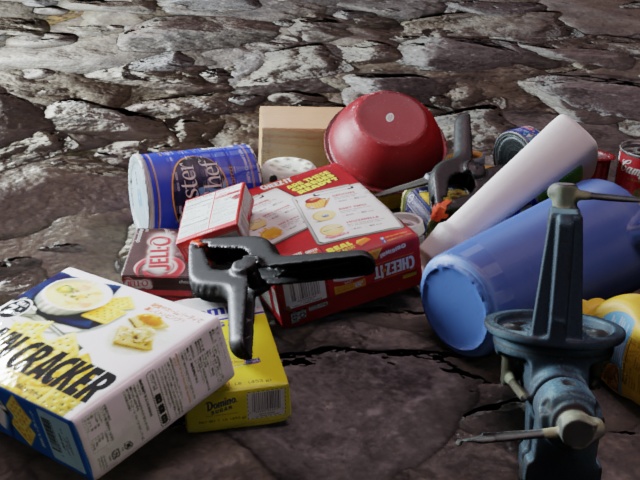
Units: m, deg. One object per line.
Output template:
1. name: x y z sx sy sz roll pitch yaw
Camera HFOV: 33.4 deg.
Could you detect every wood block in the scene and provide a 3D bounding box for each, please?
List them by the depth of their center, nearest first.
1. wood block: 0.021 -0.125 1.450 0.206 0.090 0.091 0 25 -6

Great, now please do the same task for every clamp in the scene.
1. clamp: -0.056 0.033 1.037 0.164 0.036 0.210 -29 31 -20
2. clamp: 0.190 -0.074 1.267 0.120 0.039 0.171 24 53 11

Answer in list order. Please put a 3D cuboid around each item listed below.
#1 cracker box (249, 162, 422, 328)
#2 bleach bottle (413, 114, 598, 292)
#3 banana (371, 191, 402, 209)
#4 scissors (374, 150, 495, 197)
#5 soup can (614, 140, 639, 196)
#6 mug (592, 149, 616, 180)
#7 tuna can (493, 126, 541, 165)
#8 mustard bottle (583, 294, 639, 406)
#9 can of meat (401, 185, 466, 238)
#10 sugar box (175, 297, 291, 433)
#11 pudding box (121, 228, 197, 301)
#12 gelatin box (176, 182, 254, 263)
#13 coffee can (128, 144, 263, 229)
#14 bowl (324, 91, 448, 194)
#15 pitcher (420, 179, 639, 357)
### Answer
1. cracker box: -0.008 0.001 1.179 0.164 0.072 0.214 -18 30 -16
2. bleach bottle: 0.196 -0.030 1.190 0.250 0.102 0.068 -40 69 -7
3. banana: 0.086 -0.048 1.354 0.197 0.037 0.070 -11 28 -26
4. scissors: 0.157 -0.070 1.294 0.096 0.016 0.201 22 33 29
5. soup can: 0.405 -0.068 1.347 0.068 0.102 0.068 2 25 -1
6. mug: 0.318 -0.072 1.355 0.093 0.081 0.117 14 18 26
7. tuna can: 0.274 -0.110 1.445 0.033 0.086 0.086 -15 30 -29
8. mustard bottle: 0.296 0.104 0.978 0.058 0.096 0.192 -11 28 -24
9. can of meat: 0.160 -0.029 1.297 0.102 0.057 0.084 -5 28 -16
10. sugar box: -0.088 0.109 0.993 0.093 0.048 0.176 -5 28 -11
11. pudding box: -0.164 0.027 1.168 0.090 0.039 0.113 2 26 -1
12. gelatin box: -0.112 -0.020 1.151 0.073 0.030 0.089 -18 31 14
13. coffee can: -0.149 -0.058 1.277 0.140 0.103 0.103 -8 27 -21
14. bowl: 0.087 -0.137 1.358 0.162 0.055 0.162 2 54 -4
15. pitcher: 0.217 0.033 1.107 0.242 0.149 0.145 -20 49 -34
